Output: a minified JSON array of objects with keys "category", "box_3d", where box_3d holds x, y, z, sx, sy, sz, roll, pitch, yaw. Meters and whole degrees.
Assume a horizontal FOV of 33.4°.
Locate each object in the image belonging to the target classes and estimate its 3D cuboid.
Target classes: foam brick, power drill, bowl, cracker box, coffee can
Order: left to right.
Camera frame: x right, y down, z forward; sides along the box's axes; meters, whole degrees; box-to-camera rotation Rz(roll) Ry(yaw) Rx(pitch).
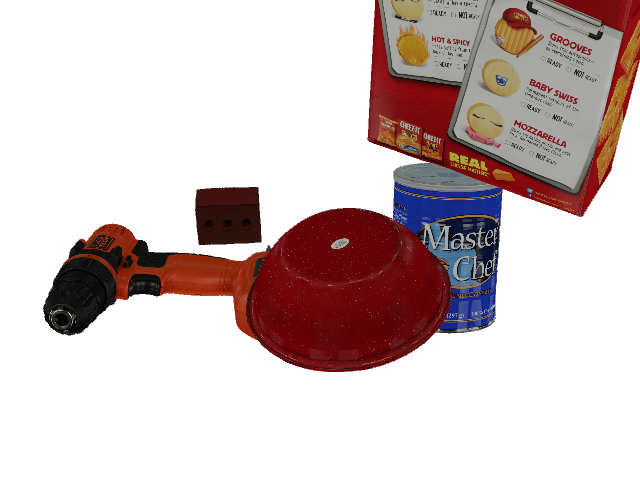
[{"category":"power drill","box_3d":[-0.131,0.040,0.920,0.187,0.057,0.184,9,21,0]},{"category":"foam brick","box_3d":[-0.111,-0.030,1.284,0.078,0.053,0.051,-3,29,-2]},{"category":"bowl","box_3d":[0.019,0.024,0.815,0.162,0.055,0.162,-6,39,4]},{"category":"coffee can","box_3d":[0.118,0.005,1.007,0.103,0.140,0.103,1,15,0]},{"category":"cracker box","box_3d":[0.120,-0.138,0.681,0.164,0.214,0.072,22,46,21]}]
